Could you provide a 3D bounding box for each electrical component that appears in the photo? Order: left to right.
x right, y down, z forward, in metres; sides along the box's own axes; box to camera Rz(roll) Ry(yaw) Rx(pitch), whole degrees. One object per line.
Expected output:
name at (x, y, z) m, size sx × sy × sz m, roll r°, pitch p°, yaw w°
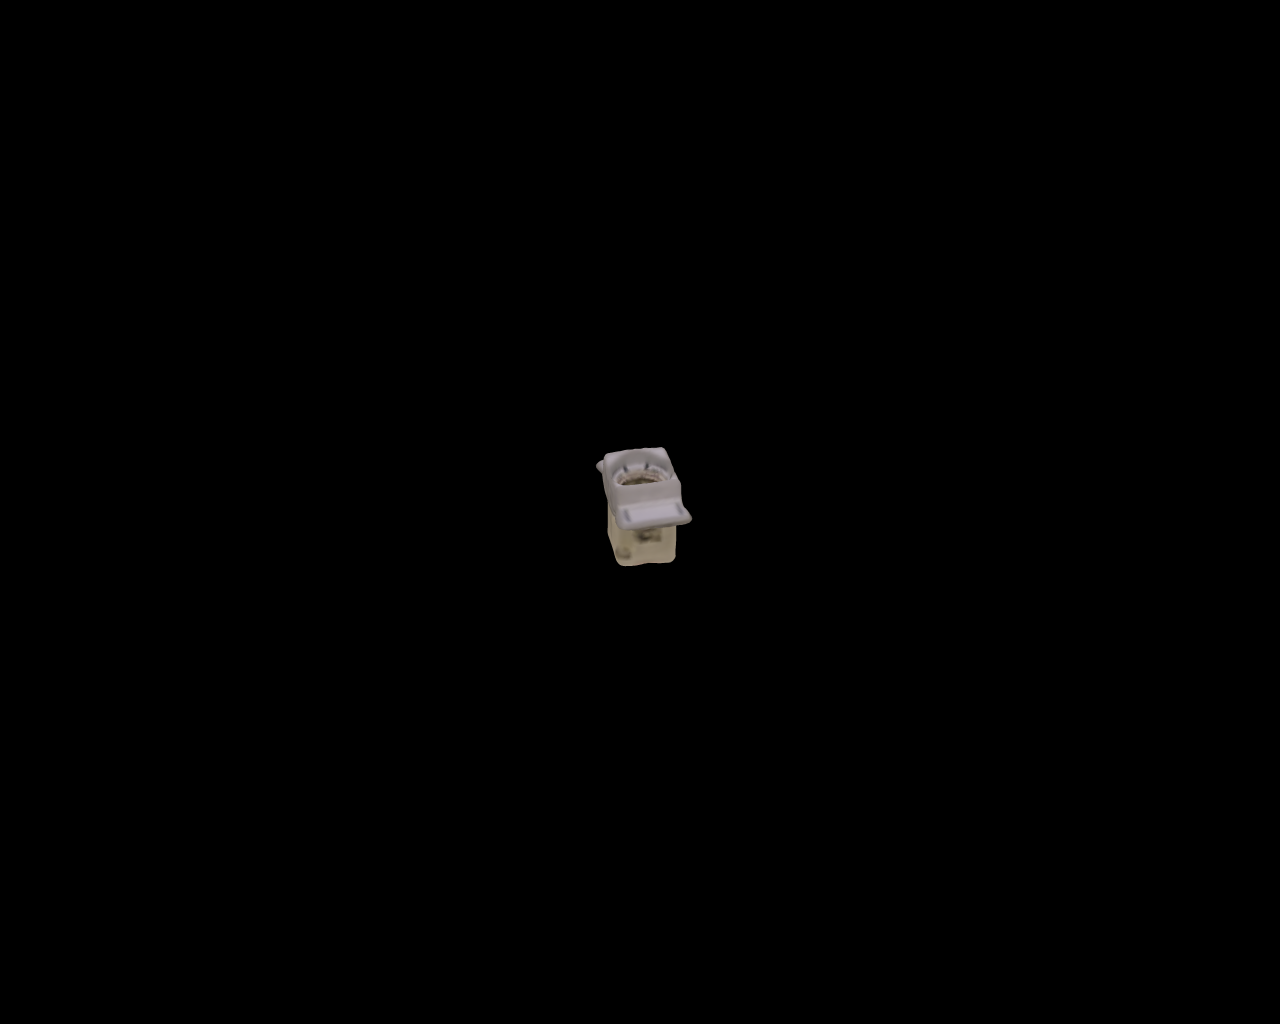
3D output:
electrical component at (0.001, -0.003, 0.650) m, size 0.042 × 0.063 × 0.081 m, roll -6°, pitch 33°, yaw -9°
